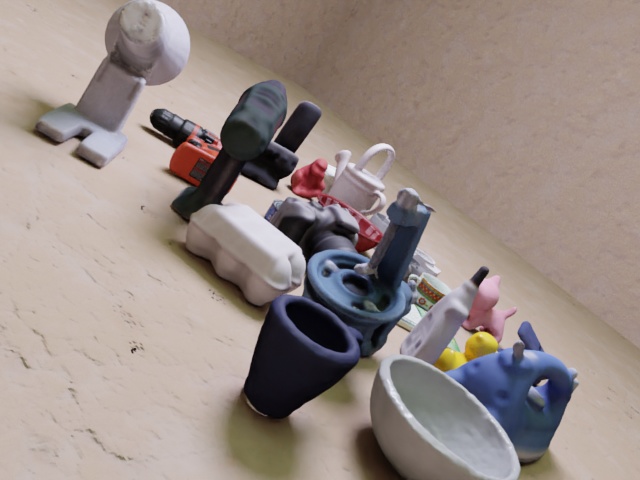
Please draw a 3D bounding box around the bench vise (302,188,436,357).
[{"bbox_3d":[0.065,0.035,0.682,0.121,0.219,0.208,39,17,15],"label":"bench vise"}]

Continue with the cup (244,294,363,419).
[{"bbox_3d":[-0.017,0.112,0.522,0.118,0.095,0.091,14,26,-50],"label":"cup"}]

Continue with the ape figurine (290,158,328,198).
[{"bbox_3d":[-0.017,-0.138,1.244,0.078,0.092,0.076,32,16,-9],"label":"ape figurine"}]

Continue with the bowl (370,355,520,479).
[{"bbox_3d":[0.109,0.196,0.570,0.168,0.074,0.167,32,16,-10],"label":"bowl"}]

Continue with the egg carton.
[{"bbox_3d":[-0.089,0.014,0.708,0.150,0.069,0.107,38,16,11],"label":"egg carton"}]

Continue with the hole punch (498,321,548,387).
[{"bbox_3d":[0.382,0.210,1.042,0.101,0.091,0.109,40,17,18],"label":"hole punch"}]

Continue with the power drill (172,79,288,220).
[{"bbox_3d":[-0.117,-0.124,0.795,0.076,0.208,0.229,31,16,-12],"label":"power drill"}]

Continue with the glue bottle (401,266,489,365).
[{"bbox_3d":[0.174,0.105,0.782,0.037,0.173,0.078,33,16,-6],"label":"glue bottle"}]

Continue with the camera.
[{"bbox_3d":[0.008,0.003,0.875,0.144,0.100,0.136,26,18,-29],"label":"camera"}]

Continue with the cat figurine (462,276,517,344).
[{"bbox_3d":[0.329,0.128,1.125,0.128,0.117,0.067,31,16,-14],"label":"cat figurine"}]

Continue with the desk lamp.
[{"bbox_3d":[-0.268,-0.232,0.793,0.118,0.213,0.203,30,17,-16],"label":"desk lamp"}]

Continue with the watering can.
[{"bbox_3d":[0.086,-0.130,1.242,0.172,0.194,0.101,39,17,16],"label":"watering can"}]

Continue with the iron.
[{"bbox_3d":[0.277,0.205,0.759,0.259,0.141,0.118,21,21,-40],"label":"iron"}]

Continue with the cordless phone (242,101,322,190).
[{"bbox_3d":[-0.093,-0.209,1.127,0.148,0.185,0.094,24,19,-33],"label":"cordless phone"}]

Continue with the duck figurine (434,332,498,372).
[{"bbox_3d":[0.221,0.172,0.842,0.105,0.086,0.077,22,20,-37],"label":"duck figurine"}]
